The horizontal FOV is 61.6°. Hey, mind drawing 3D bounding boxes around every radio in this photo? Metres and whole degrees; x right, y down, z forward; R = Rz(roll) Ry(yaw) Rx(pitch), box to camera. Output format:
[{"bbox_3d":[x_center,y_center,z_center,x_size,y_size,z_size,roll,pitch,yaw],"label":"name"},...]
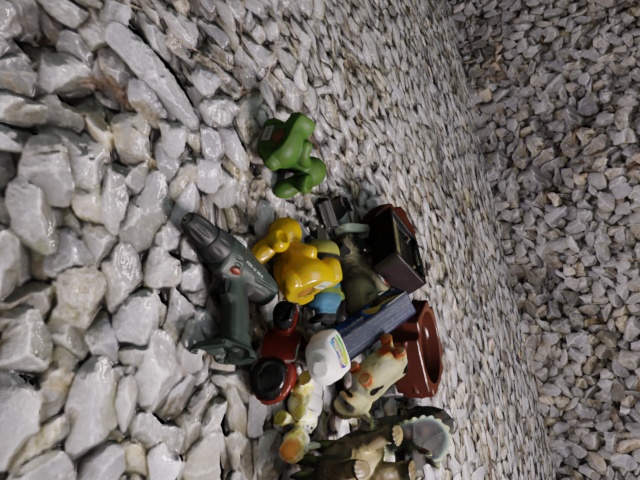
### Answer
[{"bbox_3d":[0.190,0.028,1.323,0.131,0.073,0.230,46,24,-21],"label":"radio"}]

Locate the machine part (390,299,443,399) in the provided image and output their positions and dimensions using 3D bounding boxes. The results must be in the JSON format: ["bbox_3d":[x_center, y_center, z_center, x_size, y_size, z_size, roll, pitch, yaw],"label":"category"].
[{"bbox_3d":[0.229,0.260,1.295,0.201,0.087,0.201,-40,116,-63],"label":"machine part"}]

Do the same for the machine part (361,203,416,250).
[{"bbox_3d":[0.191,-0.014,1.484,0.179,0.056,0.179,9,76,-37],"label":"machine part"}]

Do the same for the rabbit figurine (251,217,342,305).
[{"bbox_3d":[-0.063,0.031,1.059,0.162,0.122,0.173,9,54,-48],"label":"rabbit figurine"}]

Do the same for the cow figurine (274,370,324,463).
[{"bbox_3d":[-0.032,0.330,0.984,0.098,0.068,0.167,52,35,-42],"label":"cow figurine"}]

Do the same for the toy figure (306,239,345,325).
[{"bbox_3d":[0.008,0.086,1.144,0.082,0.089,0.180,32,47,-59],"label":"toy figure"}]

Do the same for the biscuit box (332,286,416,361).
[{"bbox_3d":[0.111,0.184,1.186,0.203,0.059,0.062,-33,109,-15],"label":"biscuit box"}]

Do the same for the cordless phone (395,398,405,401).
[{"bbox_3d":[0.247,0.348,1.460,0.146,0.089,0.184,33,60,-51],"label":"cordless phone"}]

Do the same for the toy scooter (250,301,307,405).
[{"bbox_3d":[-0.068,0.209,0.970,0.135,0.075,0.184,73,27,-65],"label":"toy scooter"}]

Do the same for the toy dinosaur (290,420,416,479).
[{"bbox_3d":[0.064,0.398,0.978,0.471,0.199,0.105,5,71,-59],"label":"toy dinosaur"}]

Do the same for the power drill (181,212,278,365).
[{"bbox_3d":[-0.159,0.090,0.881,0.231,0.086,0.207,42,35,-47],"label":"power drill"}]

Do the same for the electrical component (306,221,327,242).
[{"bbox_3d":[-0.003,-0.004,1.239,0.094,0.021,0.063,32,49,-50],"label":"electrical component"}]

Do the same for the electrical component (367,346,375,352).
[{"bbox_3d":[0.122,0.220,1.303,0.045,0.078,0.102,34,38,-17],"label":"electrical component"}]

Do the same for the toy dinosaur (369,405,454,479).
[{"bbox_3d":[0.253,0.454,1.284,0.404,0.192,0.131,2,76,-58],"label":"toy dinosaur"}]

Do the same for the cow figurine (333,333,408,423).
[{"bbox_3d":[0.107,0.307,1.153,0.195,0.086,0.127,-39,131,-15],"label":"cow figurine"}]

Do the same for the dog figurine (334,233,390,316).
[{"bbox_3d":[0.079,0.093,1.273,0.190,0.121,0.172,52,26,-13],"label":"dog figurine"}]

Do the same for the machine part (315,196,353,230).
[{"bbox_3d":[0.033,-0.075,1.321,0.139,0.039,0.084,-31,98,-58],"label":"machine part"}]

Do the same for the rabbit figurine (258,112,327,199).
[{"bbox_3d":[-0.042,-0.166,1.150,0.170,0.121,0.159,38,52,-43],"label":"rabbit figurine"}]
